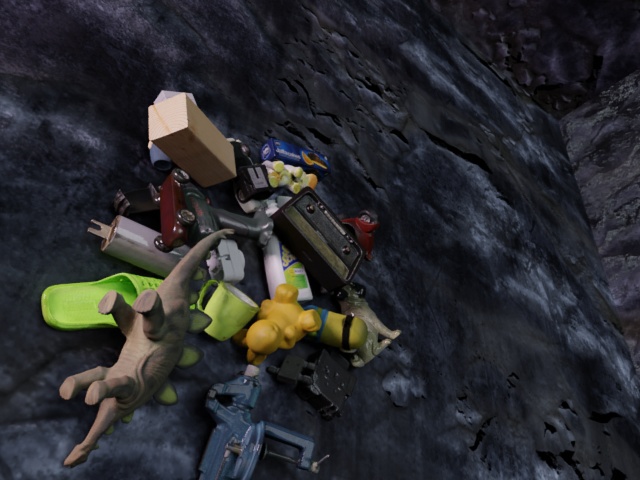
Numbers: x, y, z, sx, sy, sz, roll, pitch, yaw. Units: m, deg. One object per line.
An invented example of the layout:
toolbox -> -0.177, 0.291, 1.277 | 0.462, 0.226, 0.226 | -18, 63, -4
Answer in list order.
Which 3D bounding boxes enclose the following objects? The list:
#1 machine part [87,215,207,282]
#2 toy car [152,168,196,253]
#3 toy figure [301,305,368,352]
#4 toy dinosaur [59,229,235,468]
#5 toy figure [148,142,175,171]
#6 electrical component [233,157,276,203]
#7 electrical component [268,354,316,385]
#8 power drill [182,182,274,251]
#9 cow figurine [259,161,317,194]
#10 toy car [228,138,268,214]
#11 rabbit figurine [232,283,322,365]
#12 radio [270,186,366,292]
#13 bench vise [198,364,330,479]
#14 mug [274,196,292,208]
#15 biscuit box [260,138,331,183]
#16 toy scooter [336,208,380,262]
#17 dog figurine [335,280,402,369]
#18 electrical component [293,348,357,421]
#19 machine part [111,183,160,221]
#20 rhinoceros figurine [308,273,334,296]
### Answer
machine part -> -0.325, 0.020, 1.035 | 0.243, 0.079, 0.079 | 27, 48, -28
toy car -> -0.279, -0.059, 1.034 | 0.053, 0.089, 0.202 | 25, 27, -33
toy figure -> 0.017, 0.195, 1.199 | 0.180, 0.089, 0.082 | 20, 67, 2
toy dinosaur -> -0.276, 0.153, 0.902 | 0.471, 0.105, 0.198 | -64, 150, -19
toy figure -> -0.346, -0.225, 1.199 | 0.064, 0.058, 0.154 | 49, 29, -54
electrical component -> -0.161, -0.149, 1.252 | 0.075, 0.048, 0.119 | -9, 72, -40
electrical component -> -0.060, 0.270, 1.128 | 0.094, 0.021, 0.063 | 11, 39, 12
power drill -> -0.211, -0.060, 1.153 | 0.207, 0.086, 0.232 | 16, 30, -34
cow figurine -> -0.090, -0.161, 1.388 | 0.167, 0.098, 0.068 | 11, 96, -45
toy car -> -0.188, -0.159, 1.308 | 0.073, 0.056, 0.202 | -16, 75, -41
rabbit figurine -> -0.102, 0.178, 1.082 | 0.122, 0.162, 0.173 | 56, 18, -1
radio -> -0.003, -0.004, 1.244 | 0.229, 0.073, 0.131 | 50, 45, -11
bench vise -> -0.106, 0.352, 0.973 | 0.240, 0.129, 0.224 | 23, 55, -9
mug -> -0.074, -0.056, 1.339 | 0.107, 0.081, 0.109 | 24, 66, -18
biscuit box -> -0.065, -0.214, 1.460 | 0.202, 0.059, 0.063 | 10, 57, -40
toy scooter -> 0.088, -0.008, 1.400 | 0.075, 0.184, 0.135 | -15, 97, -41
dog figurine -> 0.079, 0.198, 1.297 | 0.190, 0.121, 0.172 | 50, 27, 9
electrical component -> 0.016, 0.308, 1.185 | 0.115, 0.058, 0.134 | 45, 42, -15
machine part -> -0.356, -0.075, 1.094 | 0.139, 0.039, 0.084 | -12, 77, -60
rhinoceros figurine -> 0.011, 0.044, 1.338 | 0.112, 0.073, 0.190 | 17, 65, -28
